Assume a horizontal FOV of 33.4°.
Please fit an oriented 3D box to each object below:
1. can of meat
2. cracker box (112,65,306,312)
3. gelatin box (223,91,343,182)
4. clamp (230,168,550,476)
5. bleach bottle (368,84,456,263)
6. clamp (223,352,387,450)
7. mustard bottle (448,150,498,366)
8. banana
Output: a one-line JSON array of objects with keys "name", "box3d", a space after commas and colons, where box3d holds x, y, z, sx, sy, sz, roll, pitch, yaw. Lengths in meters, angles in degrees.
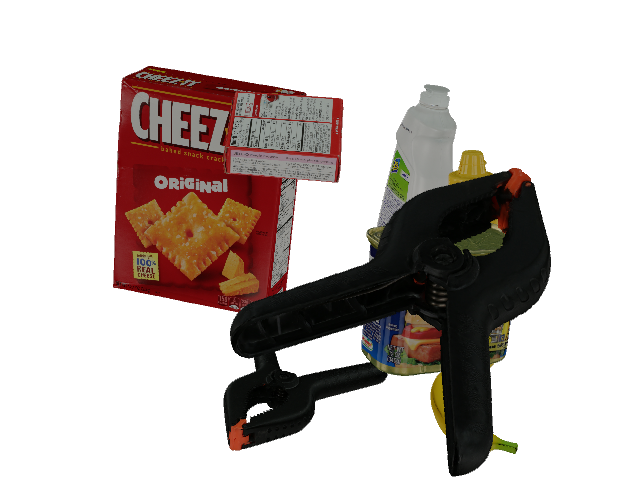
[{"name": "can of meat", "box3d": [0.078, 0.037, 0.695, 0.102, 0.084, 0.057, -3, 19, -23]}, {"name": "cracker box", "box3d": [-0.110, -0.045, 1.021, 0.164, 0.214, 0.072, 11, 22, 12]}, {"name": "gelatin box", "box3d": [-0.028, -0.081, 0.828, 0.089, 0.030, 0.073, 4, 44, 0]}, {"name": "clamp", "box3d": [0.058, 0.028, 0.472, 0.120, 0.039, 0.171, 38, 55, 24]}, {"name": "bleach bottle", "box3d": [0.106, -0.041, 1.157, 0.068, 0.251, 0.103, 1, 22, -23]}, {"name": "clamp", "box3d": [-0.029, 0.156, 1.111, 0.165, 0.036, 0.209, 12, 26, 15]}, {"name": "mustard bottle", "box3d": [0.134, 0.014, 0.966, 0.058, 0.192, 0.096, 0, 17, 3]}, {"name": "banana", "box3d": [0.167, 0.204, 1.278, 0.069, 0.037, 0.198, 10, 20, -17]}]
